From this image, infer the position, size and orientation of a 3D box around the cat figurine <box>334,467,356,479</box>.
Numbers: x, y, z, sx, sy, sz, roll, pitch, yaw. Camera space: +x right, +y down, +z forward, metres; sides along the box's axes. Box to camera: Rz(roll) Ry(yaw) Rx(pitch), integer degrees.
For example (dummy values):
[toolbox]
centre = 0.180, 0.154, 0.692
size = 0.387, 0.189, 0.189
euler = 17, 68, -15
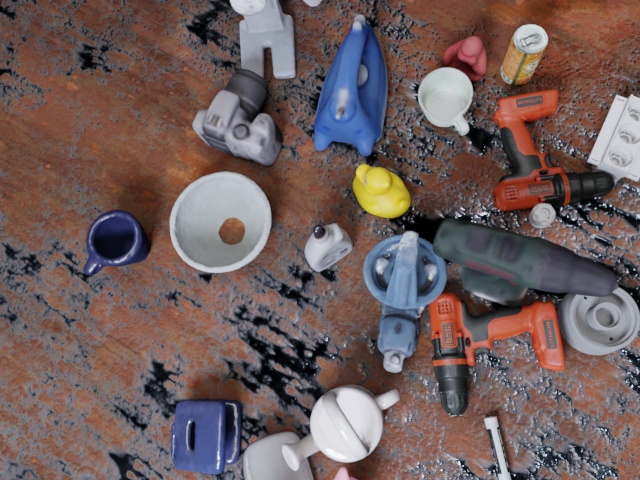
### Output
[cat figurine]
centre = 0.029, 0.385, 0.802
size = 0.067, 0.118, 0.128
euler = 23, 80, 11

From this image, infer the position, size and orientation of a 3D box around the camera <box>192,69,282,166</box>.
[camera]
centre = -0.128, -0.216, 0.968
size = 0.143, 0.101, 0.137
euler = 22, 80, 11

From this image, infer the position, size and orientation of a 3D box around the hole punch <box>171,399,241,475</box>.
[hole punch]
centre = -0.177, 0.295, 0.860
size = 0.101, 0.091, 0.109
euler = -3, 77, 6

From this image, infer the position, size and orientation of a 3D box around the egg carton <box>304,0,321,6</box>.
[egg carton]
centre = -0.042, -0.496, 1.040
size = 0.150, 0.069, 0.107
euler = 28, 82, 12

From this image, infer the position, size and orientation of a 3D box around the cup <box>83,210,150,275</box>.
[cup]
centre = -0.327, 0.016, 0.939
size = 0.091, 0.095, 0.118
euler = 37, 83, 13

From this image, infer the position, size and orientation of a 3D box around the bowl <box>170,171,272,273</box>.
[bowl]
centre = -0.155, -0.022, 0.939
size = 0.167, 0.075, 0.167
euler = -1, 77, 6

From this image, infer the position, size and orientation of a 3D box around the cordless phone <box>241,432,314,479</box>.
[cordless phone]
centre = -0.065, 0.349, 0.786
size = 0.094, 0.185, 0.147
euler = -20, 75, 2

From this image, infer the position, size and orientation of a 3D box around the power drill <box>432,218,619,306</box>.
[power drill]
centre = 0.271, 0.039, 0.809
size = 0.229, 0.208, 0.076
euler = 19, 80, 10

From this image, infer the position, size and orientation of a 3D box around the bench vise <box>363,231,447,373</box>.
[bench vise]
centre = 0.128, 0.076, 0.810
size = 0.121, 0.220, 0.207
euler = -10, 76, 4

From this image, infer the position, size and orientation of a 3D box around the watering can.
[watering can]
centre = 0.032, 0.259, 0.792
size = 0.100, 0.194, 0.173
euler = 37, 83, 13

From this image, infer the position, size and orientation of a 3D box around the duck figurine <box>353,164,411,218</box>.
[duck figurine]
centre = 0.099, -0.085, 0.920
size = 0.104, 0.086, 0.077
euler = 38, 84, 13

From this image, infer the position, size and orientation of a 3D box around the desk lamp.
[desk lamp]
centre = -0.103, -0.407, 0.952
size = 0.118, 0.214, 0.203
euler = -6, 76, 5

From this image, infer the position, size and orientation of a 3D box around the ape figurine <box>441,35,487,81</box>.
[ape figurine]
centre = 0.246, -0.306, 0.952
size = 0.076, 0.092, 0.077
euler = -42, 76, -4

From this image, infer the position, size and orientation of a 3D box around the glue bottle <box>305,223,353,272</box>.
[glue bottle]
centre = 0.008, 0.003, 0.865
size = 0.078, 0.173, 0.037
euler = -32, 75, -1

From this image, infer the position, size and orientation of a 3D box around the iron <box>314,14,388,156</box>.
[iron]
centre = 0.054, -0.276, 0.941
size = 0.118, 0.141, 0.258
euler = 8, 78, 8
